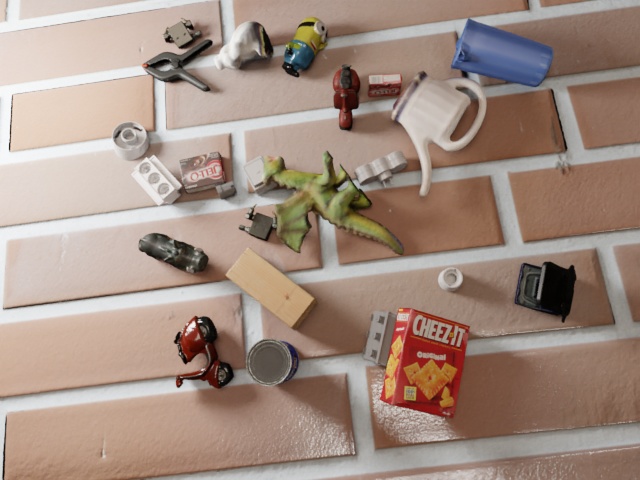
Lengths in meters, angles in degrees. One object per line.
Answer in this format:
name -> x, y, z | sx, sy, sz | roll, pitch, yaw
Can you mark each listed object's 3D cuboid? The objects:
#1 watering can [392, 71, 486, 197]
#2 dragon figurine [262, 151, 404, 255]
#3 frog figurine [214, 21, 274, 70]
watering can -> 0.285, -0.298, 1.342 | 0.225, 0.102, 0.350 | 33, 79, 13
dragon figurine -> 0.004, -0.066, 1.304 | 0.242, 0.122, 0.411 | -37, 88, 4
frog figurine -> -0.225, -0.545, 1.448 | 0.159, 0.120, 0.141 | -7, 42, 11
